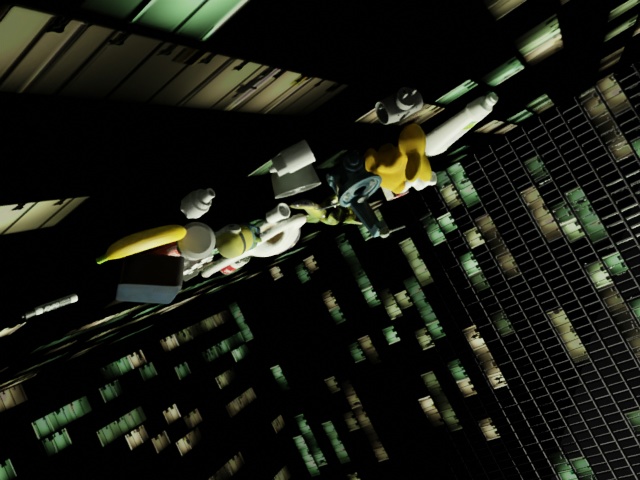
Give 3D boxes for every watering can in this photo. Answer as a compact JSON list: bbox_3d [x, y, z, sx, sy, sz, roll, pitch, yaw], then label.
[{"bbox_3d":[-0.187,0.011,1.575,0.346,0.224,0.104,-29,85,10],"label":"watering can"}]

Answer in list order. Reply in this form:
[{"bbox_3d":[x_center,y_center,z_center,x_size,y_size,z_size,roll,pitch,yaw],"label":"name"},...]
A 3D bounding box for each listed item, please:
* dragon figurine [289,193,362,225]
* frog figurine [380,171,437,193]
[{"bbox_3d":[0.005,-0.085,1.693,0.240,0.410,0.123,-21,72,48],"label":"dragon figurine"},{"bbox_3d":[0.261,-0.195,1.508,0.160,0.140,0.120,18,148,17],"label":"frog figurine"}]
